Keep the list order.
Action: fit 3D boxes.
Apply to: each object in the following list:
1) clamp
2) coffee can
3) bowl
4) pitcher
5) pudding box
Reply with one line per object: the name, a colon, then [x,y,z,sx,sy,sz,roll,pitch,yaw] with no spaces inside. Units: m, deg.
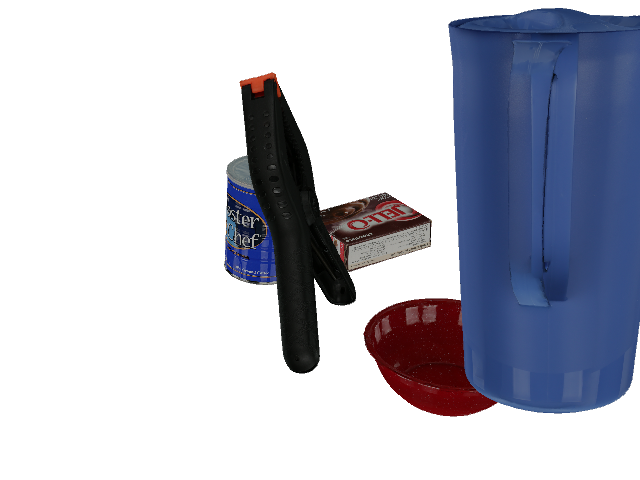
clamp: [-0.017,-0.020,0.802,0.036,0.210,0.164,-12,5,14]
coffee can: [-0.072,-0.028,1.383,0.103,0.140,0.103,3,27,-2]
bowl: [0.120,0.116,1.003,0.162,0.055,0.162,2,27,-1]
pitcher: [0.142,-0.018,0.659,0.149,0.243,0.145,-9,17,-24]
pudding box: [0.052,-0.011,1.171,0.113,0.039,0.090,-18,30,-25]
